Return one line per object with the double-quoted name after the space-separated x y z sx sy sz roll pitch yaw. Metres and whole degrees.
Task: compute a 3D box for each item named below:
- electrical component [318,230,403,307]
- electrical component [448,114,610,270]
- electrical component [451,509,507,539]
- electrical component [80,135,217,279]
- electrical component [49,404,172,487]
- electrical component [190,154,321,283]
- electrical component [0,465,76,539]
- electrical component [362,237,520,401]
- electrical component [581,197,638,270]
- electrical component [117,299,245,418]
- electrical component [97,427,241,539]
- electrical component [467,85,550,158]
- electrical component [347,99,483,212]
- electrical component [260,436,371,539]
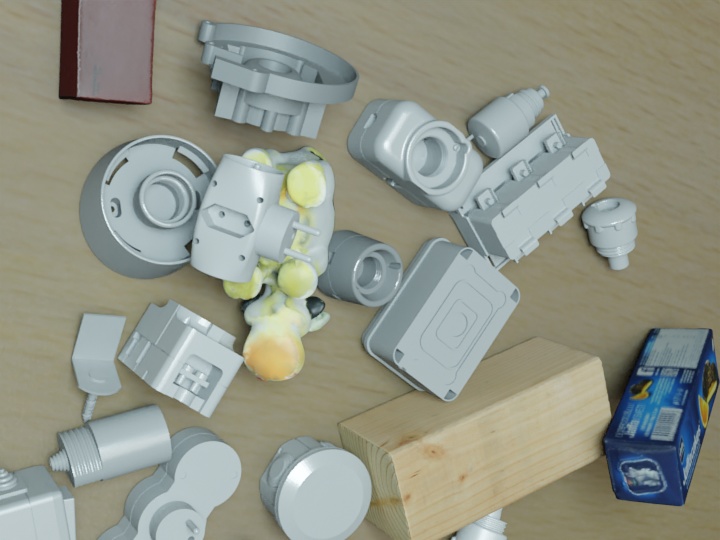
0.000 0.000 0.833 0.055 0.047 0.055 -10 107 -36 "electrical component"
0.143 -0.062 0.894 0.121 0.063 0.078 -39 115 -17 "electrical component"
0.109 0.227 0.942 0.048 0.048 0.062 27 79 -29 "electrical component"
-0.144 -0.045 0.757 0.099 0.064 0.099 2 85 -27 "electrical component"
-0.180 0.127 0.768 0.081 0.043 0.043 -14 106 -25 "electrical component"
-0.066 -0.028 0.719 0.079 0.043 0.077 20 101 8 "electrical component"
-0.229 0.179 0.741 0.061 0.062 0.096 -12 105 -26 "electrical component"
0.065 0.039 0.874 0.078 0.057 0.113 39 81 -28 "electrical component"
0.225 -0.030 0.956 0.048 0.048 0.062 -29 119 -21 "electrical component"
-0.125 0.058 0.758 0.050 0.089 0.055 34 83 -29 "electrical component"
-0.137 0.185 0.784 0.052 0.074 0.138 40 80 -28 "electrical component"
0.124 -0.126 0.885 0.078 0.040 0.040 -39 115 -16 "electrical component"
0.046 -0.089 0.839 0.095 0.059 0.053 34 83 -29 "electrical component"
-0.036 0.174 0.849 0.080 0.051 0.080 -6 102 -27 "electrical component"
